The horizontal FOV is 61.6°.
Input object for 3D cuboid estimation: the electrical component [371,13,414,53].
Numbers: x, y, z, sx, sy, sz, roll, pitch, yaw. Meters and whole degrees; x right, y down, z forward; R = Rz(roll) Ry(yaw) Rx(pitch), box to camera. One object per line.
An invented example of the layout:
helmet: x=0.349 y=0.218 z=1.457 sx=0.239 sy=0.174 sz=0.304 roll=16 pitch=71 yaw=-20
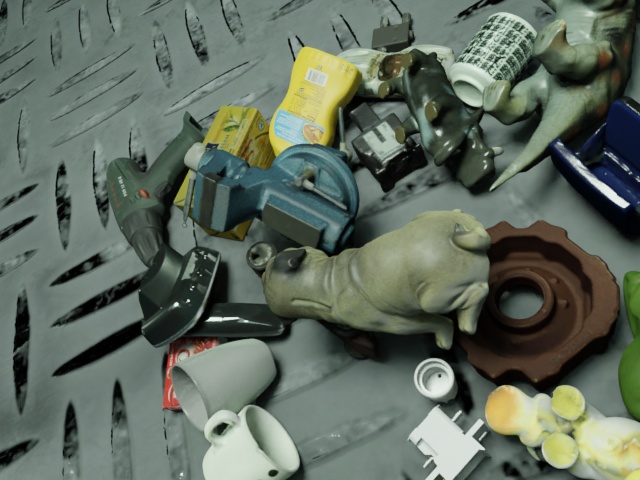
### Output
electrical component: x=0.113 y=-0.310 z=0.831 sx=0.063 sy=0.021 sz=0.094 roll=-2 pitch=62 yaw=22

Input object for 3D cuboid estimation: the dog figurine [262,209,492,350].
dog figurine: x=0.042 y=0.028 z=0.496 sx=0.191 sy=0.172 sz=0.121 roll=5 pitch=48 yaw=-5

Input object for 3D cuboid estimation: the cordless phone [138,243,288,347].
cordless phone: x=-0.130 y=0.070 z=0.702 sx=0.184 sy=0.088 sz=0.147 roll=2 pitch=33 yaw=1

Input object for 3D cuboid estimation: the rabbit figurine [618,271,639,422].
rabbit figurine: x=0.304 y=0.077 z=0.462 sx=0.121 sy=0.170 sz=0.159 roll=17 pitch=33 yaw=12

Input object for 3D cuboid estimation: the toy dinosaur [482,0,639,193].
toy dinosaur: x=0.311 y=-0.218 z=0.629 sx=0.404 sy=0.192 sz=0.131 roll=-71 pitch=18 yaw=-2

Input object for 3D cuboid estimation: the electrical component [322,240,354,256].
electrical component: x=-0.001 y=-0.004 z=0.698 sx=0.078 sy=0.045 sz=0.102 roll=-21 pitch=56 yaw=14

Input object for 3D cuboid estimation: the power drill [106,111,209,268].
power drill: x=-0.232 y=-0.087 z=0.835 sx=0.207 sy=0.086 sz=0.232 roll=-48 pitch=52 yaw=3

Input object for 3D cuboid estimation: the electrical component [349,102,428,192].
electrical component: x=0.082 y=-0.131 z=0.730 sx=0.075 sy=0.047 sz=0.119 roll=-36 pitch=54 yaw=1

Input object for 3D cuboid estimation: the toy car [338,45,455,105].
toy car: x=0.095 y=-0.240 z=0.780 sx=0.202 sy=0.056 sz=0.073 roll=8 pitch=67 yaw=27

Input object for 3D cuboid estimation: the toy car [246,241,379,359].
toy car: x=-0.007 y=0.067 z=0.631 sx=0.202 sy=0.089 sz=0.053 roll=32 pitch=70 yaw=31

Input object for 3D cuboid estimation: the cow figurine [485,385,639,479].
cow figurine: x=0.237 y=0.176 z=0.475 sx=0.168 sy=0.098 sz=0.068 roll=12 pitch=72 yaw=49

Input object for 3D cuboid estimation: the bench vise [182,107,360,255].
bench vise: x=-0.038 y=-0.073 z=0.657 sx=0.224 sy=0.128 sz=0.240 roll=17 pitch=34 yaw=22

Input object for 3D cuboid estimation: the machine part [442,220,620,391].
machine part: x=0.208 y=0.066 z=0.558 sx=0.179 sy=0.056 sz=0.179 roll=-13 pitch=56 yaw=20

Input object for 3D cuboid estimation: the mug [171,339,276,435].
mug: x=-0.101 y=0.169 z=0.620 sx=0.107 sy=0.109 sz=0.081 roll=-25 pitch=11 yaw=-35

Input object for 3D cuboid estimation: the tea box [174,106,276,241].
tea box: x=-0.127 y=-0.097 z=0.775 sx=0.068 sy=0.098 sz=0.169 roll=9 pitch=66 yaw=27

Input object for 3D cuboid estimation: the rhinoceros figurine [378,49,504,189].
rhinoceros figurine: x=0.151 y=-0.149 z=0.668 sx=0.073 sy=0.112 sz=0.190 roll=-46 pitch=60 yaw=45

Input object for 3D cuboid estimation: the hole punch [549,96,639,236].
hole punch: x=0.301 y=-0.063 z=0.552 sx=0.092 sy=0.115 sz=0.142 roll=-34 pitch=57 yaw=-3
